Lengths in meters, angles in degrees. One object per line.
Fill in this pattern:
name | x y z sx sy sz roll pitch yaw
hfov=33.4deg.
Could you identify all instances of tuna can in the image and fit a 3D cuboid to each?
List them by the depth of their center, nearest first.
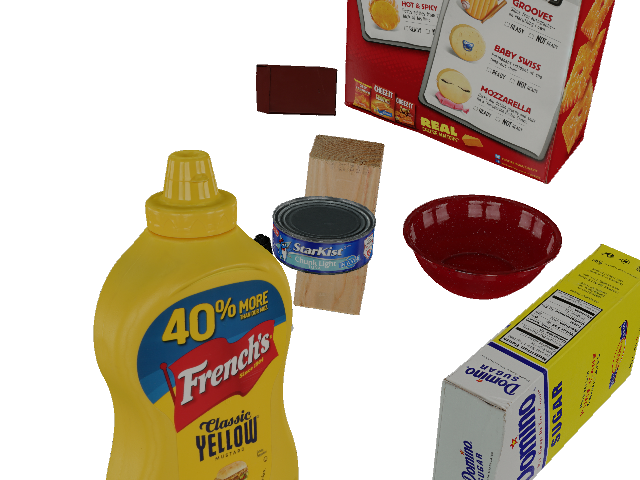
tuna can | 0.002 -0.005 0.888 0.086 0.034 0.086 2 26 -1

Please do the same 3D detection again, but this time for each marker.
marker | -0.049 0.045 1.080 0.020 0.121 0.020 -9 34 6

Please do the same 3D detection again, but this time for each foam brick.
foam brick | -0.026 -0.162 1.154 0.078 0.051 0.053 -1 12 -18

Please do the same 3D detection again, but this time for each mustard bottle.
mustard bottle | -0.057 0.053 0.499 0.096 0.192 0.058 -13 21 -33

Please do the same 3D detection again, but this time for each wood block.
wood block | 0.023 -0.021 1.373 0.090 0.206 0.090 8 25 3

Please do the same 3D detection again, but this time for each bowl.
bowl | 0.164 0.013 1.102 0.162 0.055 0.162 0 31 0

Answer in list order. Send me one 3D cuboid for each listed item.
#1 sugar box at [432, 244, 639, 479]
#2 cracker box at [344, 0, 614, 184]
sugar box | 0.135 0.082 0.633 0.048 0.093 0.175 24 41 30
cracker box | 0.103 -0.161 0.690 0.164 0.214 0.072 25 48 24
